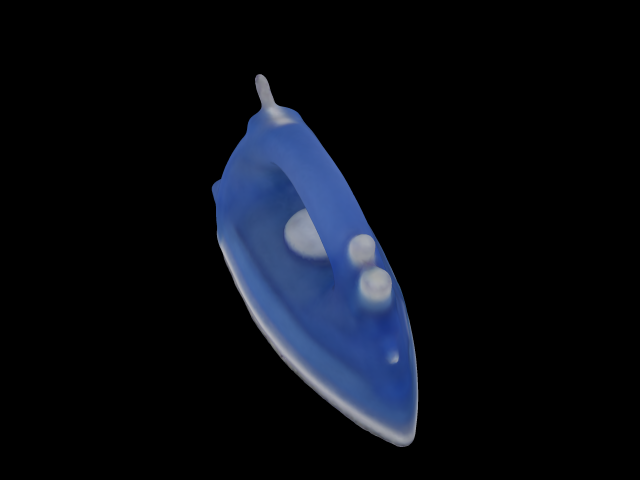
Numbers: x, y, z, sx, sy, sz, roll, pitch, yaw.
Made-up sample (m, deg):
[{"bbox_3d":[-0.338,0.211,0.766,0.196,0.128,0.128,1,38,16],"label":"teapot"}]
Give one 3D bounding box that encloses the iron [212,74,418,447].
[{"bbox_3d":[0.004,0.001,0.400,0.119,0.141,0.257,-20,50,-17],"label":"iron"}]
